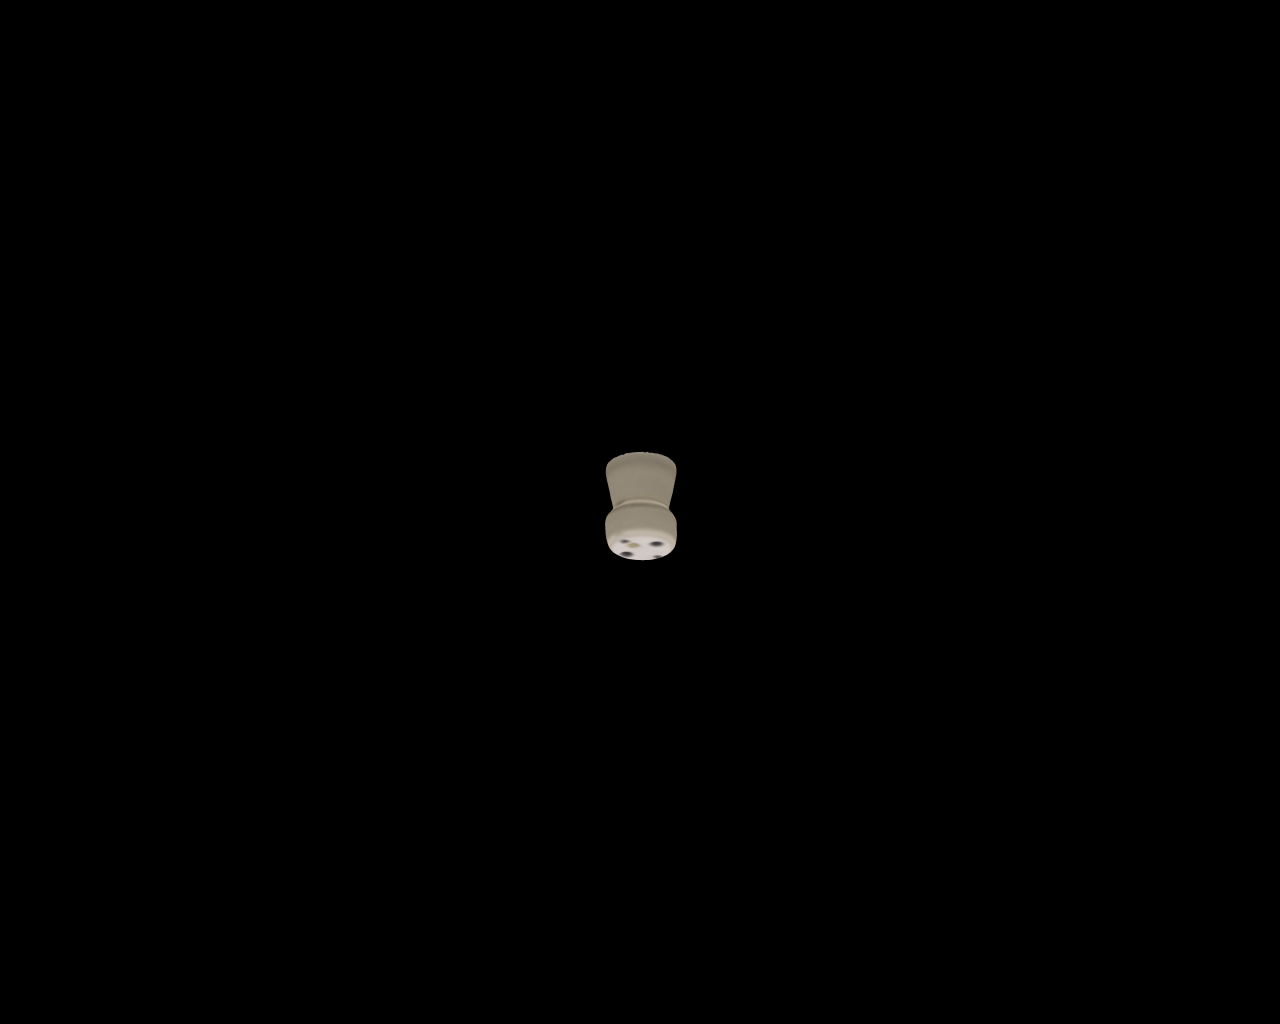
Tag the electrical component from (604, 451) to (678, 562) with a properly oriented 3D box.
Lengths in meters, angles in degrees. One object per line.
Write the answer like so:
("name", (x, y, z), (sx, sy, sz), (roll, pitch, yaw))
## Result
("electrical component", (0.001, -0.003, 0.650), (0.045, 0.055, 0.044), (0, -25, 0))
